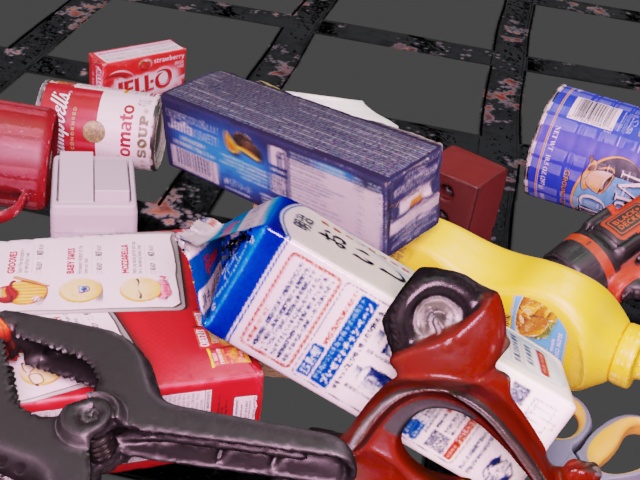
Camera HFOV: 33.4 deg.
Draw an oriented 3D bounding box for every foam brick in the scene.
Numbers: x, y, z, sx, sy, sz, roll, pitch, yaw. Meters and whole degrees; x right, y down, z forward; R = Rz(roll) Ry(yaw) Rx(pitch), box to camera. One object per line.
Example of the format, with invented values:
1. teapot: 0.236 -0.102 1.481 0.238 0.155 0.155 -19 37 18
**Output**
1. foam brick: 0.107 -0.026 0.844 0.053 0.078 0.051 26 34 28

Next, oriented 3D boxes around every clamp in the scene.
1. clamp: -0.111 0.102 0.505 0.210 0.036 0.164 29 49 30

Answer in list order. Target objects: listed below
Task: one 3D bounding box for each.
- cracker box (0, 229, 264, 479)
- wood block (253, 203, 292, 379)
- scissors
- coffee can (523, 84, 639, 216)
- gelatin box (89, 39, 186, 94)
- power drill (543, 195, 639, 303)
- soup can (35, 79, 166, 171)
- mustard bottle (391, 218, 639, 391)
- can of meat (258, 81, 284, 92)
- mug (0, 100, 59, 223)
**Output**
1. cracker box: -0.158 0.068 0.642 0.213 0.072 0.164 -5 34 -18
2. wood block: -0.004 0.001 0.765 0.090 0.091 0.206 6 31 -2
3. scissors: 0.128 0.142 0.632 0.201 0.016 0.096 -19 38 -37
4. coffee can: 0.259 -0.065 0.915 0.140 0.103 0.102 21 34 22
5. gelatin box: -0.167 -0.140 0.979 0.089 0.073 0.030 -19 40 -36
6. power drill: 0.246 0.049 0.745 0.184 0.057 0.188 -33 51 -17
7. soup can: -0.185 -0.097 0.910 0.102 0.068 0.068 7 31 -1
8. mustard bottle: 0.136 0.050 0.701 0.192 0.096 0.058 22 51 25
9. can of meat: -0.061 -0.101 0.954 0.102 0.057 0.083 32 37 34
10. mug: -0.249 -0.059 0.822 0.081 0.093 0.117 7 47 -9
